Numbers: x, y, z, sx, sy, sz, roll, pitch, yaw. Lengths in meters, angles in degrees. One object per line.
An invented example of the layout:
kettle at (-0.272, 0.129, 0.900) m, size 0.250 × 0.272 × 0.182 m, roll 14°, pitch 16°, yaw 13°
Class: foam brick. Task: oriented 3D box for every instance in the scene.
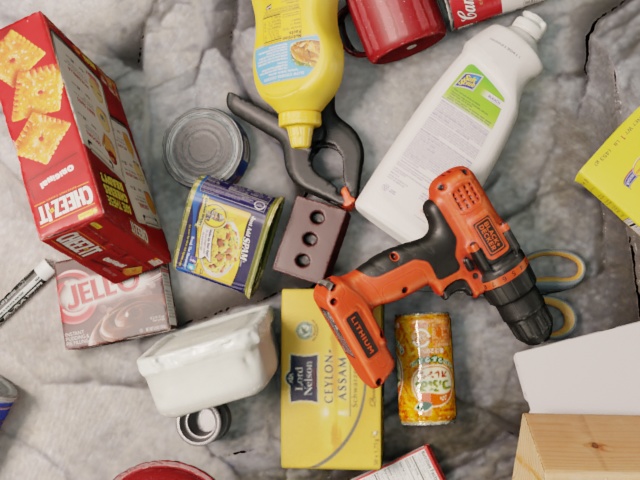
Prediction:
foam brick at (-0.007, 0.001, 1.041) m, size 0.053 × 0.051 × 0.078 m, roll 18°, pitch 87°, yaw 8°

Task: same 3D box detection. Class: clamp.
clamp at (-0.001, -0.112, 1.058) m, size 0.120 × 0.039 × 0.171 m, roll -39°, pitch 80°, yaw 7°

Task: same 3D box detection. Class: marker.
marker at (-0.318, 0.066, 1.091) m, size 0.121 × 0.020 × 0.020 m, roll -43°, pitch 81°, yaw 2°

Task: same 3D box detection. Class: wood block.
wood block at (0.278, 0.210, 0.913) m, size 0.206 × 0.091 × 0.090 m, roll 2°, pitch 115°, yaw -2°

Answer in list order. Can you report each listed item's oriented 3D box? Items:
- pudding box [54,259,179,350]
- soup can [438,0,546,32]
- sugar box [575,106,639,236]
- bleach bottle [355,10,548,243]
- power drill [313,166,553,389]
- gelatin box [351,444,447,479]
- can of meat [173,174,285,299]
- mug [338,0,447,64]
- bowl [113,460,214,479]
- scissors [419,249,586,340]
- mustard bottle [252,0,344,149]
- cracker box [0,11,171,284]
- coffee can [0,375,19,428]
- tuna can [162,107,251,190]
pudding box at (-0.204, 0.057, 1.067) m, size 0.113 × 0.039 × 0.090 m, roll -11°, pitch 83°, yaw 6°
soup can at (0.165, -0.249, 1.033) m, size 0.102 × 0.068 × 0.068 m, roll -17°, pitch 83°, yaw 5°
sugar box at (0.337, -0.036, 1.003) m, size 0.176 × 0.048 × 0.093 m, roll 42°, pitch 91°, yaw 10°
bleach bottle at (0.143, -0.107, 1.027) m, size 0.102 × 0.068 × 0.251 m, roll 36°, pitch 87°, yaw 4°
power drill at (0.103, 0.053, 0.962) m, size 0.187 × 0.057 × 0.184 m, roll -33°, pitch 98°, yaw -11°
gelatin box at (0.080, 0.246, 1.020) m, size 0.089 × 0.030 × 0.073 m, roll -27°, pitch 82°, yaw 5°
can of meat at (-0.090, -0.005, 1.034) m, size 0.084 × 0.057 × 0.102 m, roll 19°, pitch 111°, yaw 4°
mug at (0.063, -0.218, 1.040) m, size 0.117 × 0.093 × 0.081 m, roll -22°, pitch 87°, yaw 36°
bowl at (-0.158, 0.298, 1.033) m, size 0.162 × 0.055 × 0.162 m, roll -1°, pitch 85°, yaw 7°
scissors at (0.160, 0.062, 1.032) m, size 0.202 × 0.016 × 0.096 m, roll -14°, pitch 83°, yaw 6°
mustard bottle at (-0.021, -0.183, 1.017) m, size 0.096 × 0.058 × 0.191 m, roll -5°, pitch 85°, yaw 37°
cracker box at (-0.226, -0.081, 0.999) m, size 0.072 × 0.164 × 0.214 m, roll -23°, pitch 70°, yaw 7°
coffee can at (-0.374, 0.192, 1.045) m, size 0.103 × 0.102 × 0.140 m, roll 27°, pitch 89°, yaw 9°
tuna can at (-0.115, -0.090, 1.072) m, size 0.086 × 0.033 × 0.086 m, roll -1°, pitch 85°, yaw 7°
